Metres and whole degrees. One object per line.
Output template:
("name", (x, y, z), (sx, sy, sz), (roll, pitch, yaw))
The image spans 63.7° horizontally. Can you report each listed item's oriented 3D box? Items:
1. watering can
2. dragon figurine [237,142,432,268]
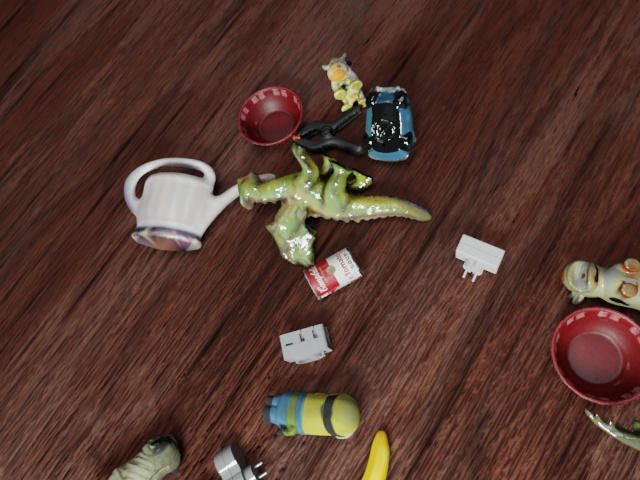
("watering can", (-0.283, -0.080, 1.161), (0.348, 0.102, 0.228), (5, 71, 6))
("dragon figurine", (0.003, -0.055, 1.095), (0.412, 0.122, 0.242), (30, 96, 9))
